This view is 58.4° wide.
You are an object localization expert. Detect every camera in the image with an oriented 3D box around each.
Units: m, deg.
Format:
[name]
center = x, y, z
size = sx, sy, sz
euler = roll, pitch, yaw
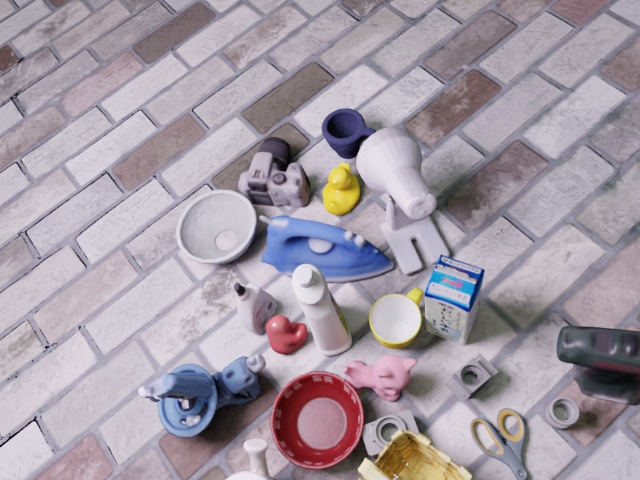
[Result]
[camera]
center = -0.091, -0.150, 1.203
size = 0.143, 0.101, 0.137
euler = 6, 65, 13

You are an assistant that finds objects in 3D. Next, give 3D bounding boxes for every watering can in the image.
[watering can]
center = -0.113, 0.402, 0.881
size = 0.101, 0.194, 0.172
euler = -16, 62, 3

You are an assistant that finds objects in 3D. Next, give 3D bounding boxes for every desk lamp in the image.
[desk lamp]
center = 0.159, -0.075, 1.057
size = 0.118, 0.214, 0.203
euler = -24, 62, -2

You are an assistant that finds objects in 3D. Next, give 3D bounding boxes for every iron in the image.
[iron]
center = 0.010, 0.004, 1.086
size = 0.257, 0.142, 0.119
euler = 8, 66, 14

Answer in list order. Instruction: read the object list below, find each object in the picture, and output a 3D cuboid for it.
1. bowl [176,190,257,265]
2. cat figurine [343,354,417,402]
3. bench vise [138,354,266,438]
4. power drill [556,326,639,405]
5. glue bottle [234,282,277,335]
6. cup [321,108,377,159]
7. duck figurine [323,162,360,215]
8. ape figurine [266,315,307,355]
[bowl]
center = -0.202, -0.015, 1.171
size = 0.167, 0.075, 0.167
euler = -4, 63, 8
[cat figurine]
center = 0.100, 0.228, 0.972
size = 0.127, 0.118, 0.067
euler = 3, 64, 12
[bench vise]
center = -0.203, 0.239, 0.964
size = 0.121, 0.220, 0.207
euler = 40, 76, 25
[power drill]
center = 0.474, 0.190, 0.872
size = 0.229, 0.209, 0.075
euler = 8, 66, 14
[glue bottle]
center = -0.125, 0.113, 1.038
size = 0.037, 0.173, 0.078
euler = 21, 70, 20
[cup]
center = 0.067, -0.214, 1.209
size = 0.117, 0.095, 0.092
euler = 13, 67, 16
[duck figurine]
center = 0.040, -0.109, 1.168
size = 0.077, 0.086, 0.104
euler = 15, 68, 17
[ape figurine]
center = -0.068, 0.166, 1.048
size = 0.077, 0.092, 0.076
euler = 28, 72, 22
